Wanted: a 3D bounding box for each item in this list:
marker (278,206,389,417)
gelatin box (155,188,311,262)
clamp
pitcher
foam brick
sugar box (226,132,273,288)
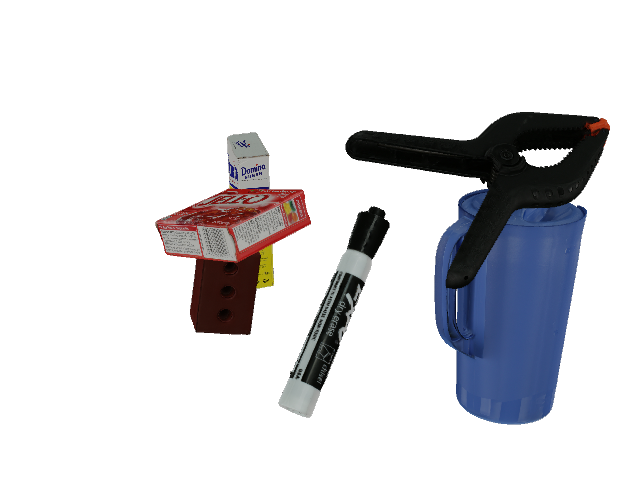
[{"bbox_3d":[0.009,0.037,0.579,0.020,0.121,0.020,22,-14,6],"label":"marker"},{"bbox_3d":[-0.063,-0.013,0.767,0.073,0.030,0.089,-28,21,-38],"label":"gelatin box"},{"bbox_3d":[0.144,-0.046,0.839,0.209,0.165,0.036,-15,-37,-15],"label":"clamp"},{"bbox_3d":[0.199,0.073,1.151,0.149,0.243,0.145,5,20,10],"label":"pitcher"},{"bbox_3d":[-0.088,0.040,0.974,0.053,0.078,0.051,4,14,-14],"label":"foam brick"},{"bbox_3d":[-0.088,-0.037,1.329,0.048,0.176,0.093,-8,24,-10],"label":"sugar box"}]
